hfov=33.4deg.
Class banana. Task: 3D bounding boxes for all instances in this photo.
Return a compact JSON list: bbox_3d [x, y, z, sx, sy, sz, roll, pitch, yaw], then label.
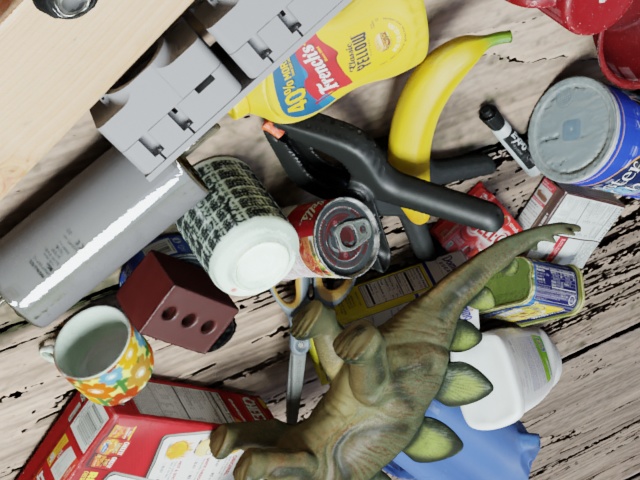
[{"bbox_3d":[0.094,-0.098,0.911,0.069,0.037,0.198,20,124,-4],"label":"banana"}]

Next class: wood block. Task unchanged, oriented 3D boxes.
[{"bbox_3d":[-0.184,-0.138,0.693,0.206,0.090,0.090,-44,138,8],"label":"wood block"}]

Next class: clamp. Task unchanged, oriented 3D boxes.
[{"bbox_3d":[0.092,-0.058,0.997,0.171,0.039,0.120,34,91,-45],"label":"clamp"},{"bbox_3d":[0.032,-0.043,0.921,0.209,0.036,0.165,32,147,-17],"label":"clamp"}]

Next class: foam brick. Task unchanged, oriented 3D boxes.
[{"bbox_3d":[-0.118,0.051,0.882,0.078,0.051,0.053,25,109,-45],"label":"foam brick"}]

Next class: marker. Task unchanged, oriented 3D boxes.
[{"bbox_3d":[0.186,-0.097,1.042,0.020,0.020,0.121,-45,138,7],"label":"marker"}]

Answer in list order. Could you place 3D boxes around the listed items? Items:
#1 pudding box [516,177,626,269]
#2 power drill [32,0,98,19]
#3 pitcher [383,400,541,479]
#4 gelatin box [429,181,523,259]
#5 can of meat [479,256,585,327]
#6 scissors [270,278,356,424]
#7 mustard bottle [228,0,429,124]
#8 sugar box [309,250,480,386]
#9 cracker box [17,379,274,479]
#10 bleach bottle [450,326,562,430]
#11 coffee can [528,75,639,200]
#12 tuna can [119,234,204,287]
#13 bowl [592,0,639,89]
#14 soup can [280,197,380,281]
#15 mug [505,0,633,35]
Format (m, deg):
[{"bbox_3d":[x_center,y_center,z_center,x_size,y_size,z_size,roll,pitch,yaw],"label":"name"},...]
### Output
[{"bbox_3d":[0.265,-0.018,1.154,0.113,0.039,0.090,8,120,-42],"label":"pudding box"},{"bbox_3d":[-0.210,-0.144,0.614,0.188,0.184,0.057,-35,137,10],"label":"power drill"},{"bbox_3d":[0.124,0.216,1.208,0.149,0.145,0.242,-52,134,-2],"label":"pitcher"},{"bbox_3d":[0.162,-0.008,1.096,0.073,0.030,0.089,-43,139,5],"label":"gelatin box"},{"bbox_3d":[0.216,0.055,1.144,0.083,0.057,0.102,11,159,-38],"label":"can of meat"},{"bbox_3d":[-0.002,0.087,1.017,0.096,0.016,0.202,-14,112,-12],"label":"scissors"},{"bbox_3d":[-0.009,-0.144,0.833,0.191,0.058,0.096,-27,138,-12],"label":"mustard bottle"},{"bbox_3d":[0.072,0.078,1.079,0.176,0.048,0.093,-20,137,-8],"label":"sugar box"},{"bbox_3d":[-0.164,0.216,1.036,0.213,0.072,0.164,17,116,-44],"label":"cracker box"},{"bbox_3d":[0.225,0.149,1.200,0.068,0.102,0.250,-19,169,26],"label":"bleach bottle"},{"bbox_3d":[0.289,-0.097,1.050,0.140,0.103,0.103,8,121,-39],"label":"coffee can"},{"bbox_3d":[-0.130,0.037,0.928,0.086,0.034,0.086,-19,135,-20],"label":"tuna can"},{"bbox_3d":[0.306,-0.223,0.987,0.162,0.055,0.162,-19,135,-21],"label":"bowl"},{"bbox_3d":[-0.006,0.001,0.918,0.068,0.102,0.068,3,85,-35],"label":"soup can"},{"bbox_3d":[0.204,-0.222,0.896,0.117,0.082,0.093,-19,135,-21],"label":"mug"}]
